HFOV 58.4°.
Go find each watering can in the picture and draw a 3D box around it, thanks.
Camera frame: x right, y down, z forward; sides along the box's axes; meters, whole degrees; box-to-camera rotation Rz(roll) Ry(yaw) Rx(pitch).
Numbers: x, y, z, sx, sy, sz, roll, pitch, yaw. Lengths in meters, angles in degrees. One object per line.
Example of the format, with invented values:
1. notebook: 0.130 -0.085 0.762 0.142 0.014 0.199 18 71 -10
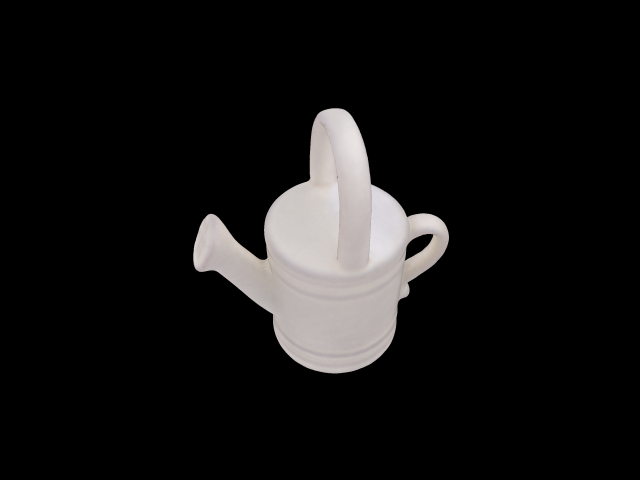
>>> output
1. watering can: 0.004 0.003 0.398 0.173 0.194 0.100 -25 51 -22
